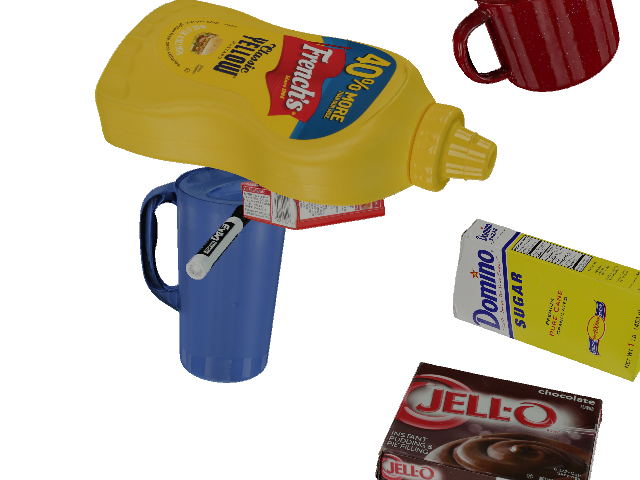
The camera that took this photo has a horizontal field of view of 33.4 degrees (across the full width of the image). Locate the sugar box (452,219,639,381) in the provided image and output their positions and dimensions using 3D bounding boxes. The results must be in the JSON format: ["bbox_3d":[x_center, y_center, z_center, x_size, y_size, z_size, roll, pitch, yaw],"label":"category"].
[{"bbox_3d":[0.207,0.052,0.954,0.176,0.093,0.048,17,34,24],"label":"sugar box"}]

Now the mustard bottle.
[{"bbox_3d":[-0.007,-0.063,0.523,0.192,0.058,0.096,18,47,20],"label":"mustard bottle"}]

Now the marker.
[{"bbox_3d":[-0.090,-0.001,0.981,0.020,0.020,0.121,0,27,21],"label":"marker"}]

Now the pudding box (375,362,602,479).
[{"bbox_3d":[0.098,0.116,0.606,0.113,0.039,0.090,12,31,15],"label":"pudding box"}]

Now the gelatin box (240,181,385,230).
[{"bbox_3d":[-0.007,-0.031,0.771,0.073,0.030,0.089,-9,11,-27],"label":"gelatin box"}]

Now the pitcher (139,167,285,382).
[{"bbox_3d":[-0.119,0.040,1.261,0.149,0.243,0.144,21,26,33],"label":"pitcher"}]

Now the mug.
[{"bbox_3d":[0.141,-0.147,0.710,0.117,0.081,0.093,-35,39,-6],"label":"mug"}]
